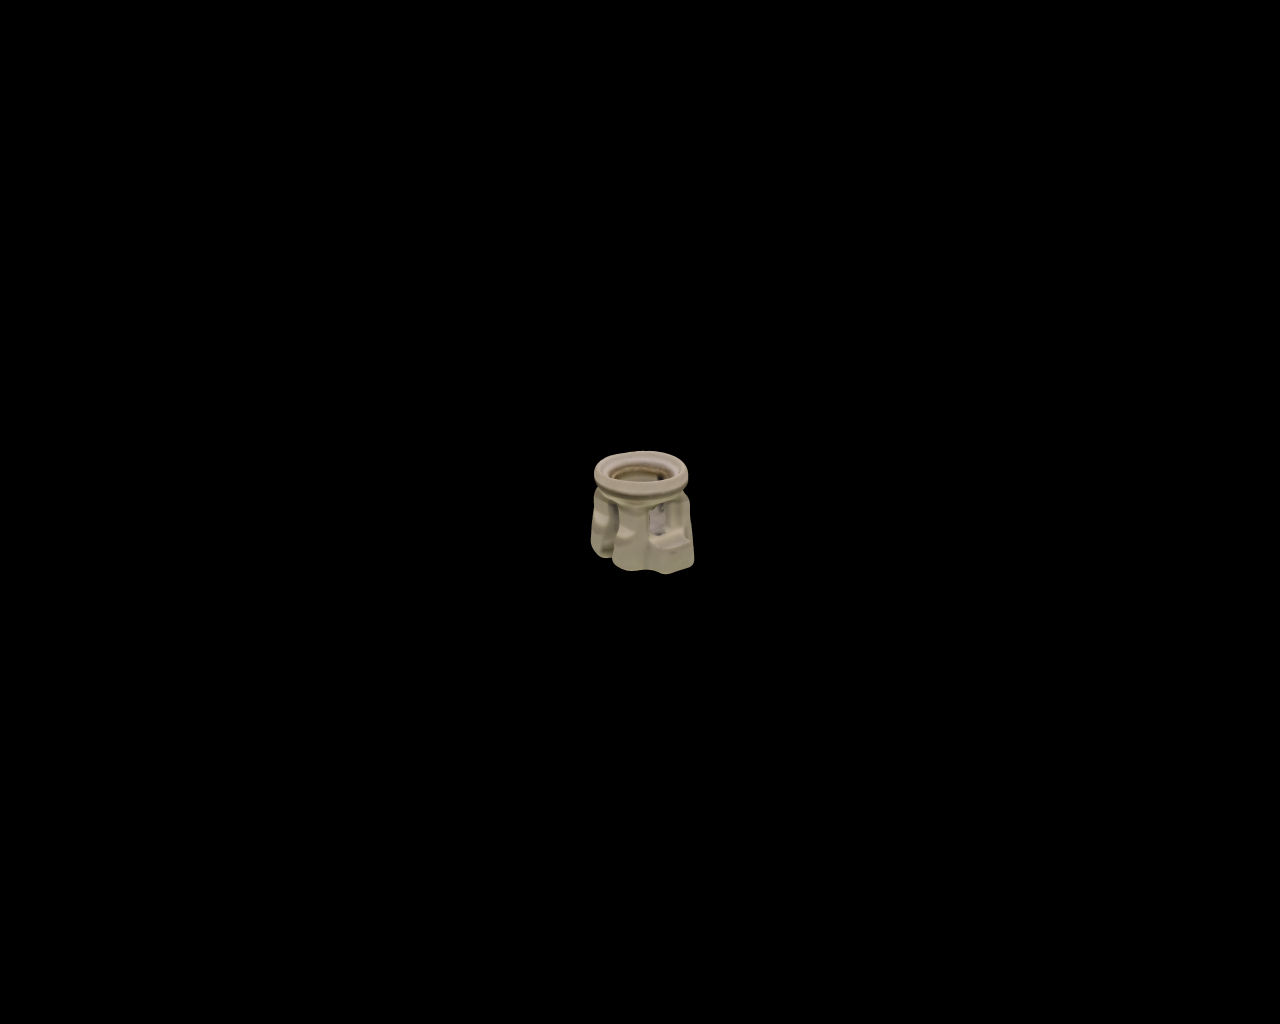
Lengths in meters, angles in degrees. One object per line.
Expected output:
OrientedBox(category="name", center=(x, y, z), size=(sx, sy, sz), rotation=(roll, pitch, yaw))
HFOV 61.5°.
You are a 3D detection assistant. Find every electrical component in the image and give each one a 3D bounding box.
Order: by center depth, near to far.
OrientedBox(category="electrical component", center=(0.001, -0.003, 0.650), size=(0.058, 0.056, 0.078), rotation=(-17, 29, -32))
